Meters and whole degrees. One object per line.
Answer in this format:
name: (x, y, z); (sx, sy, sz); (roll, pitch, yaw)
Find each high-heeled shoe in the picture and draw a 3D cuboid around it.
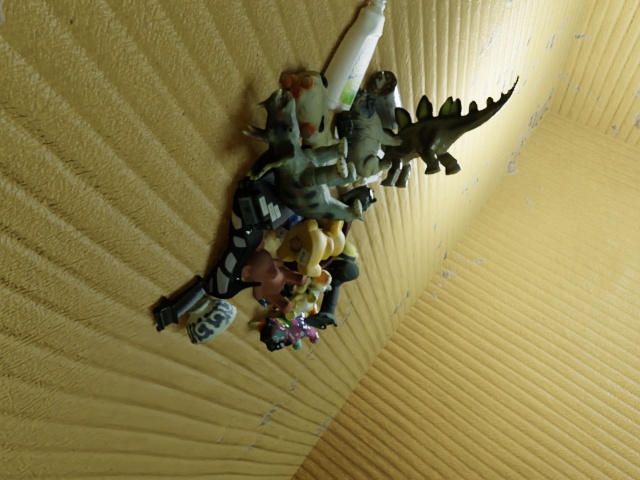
high-heeled shoe: (-0.202, 0.011, 1.164); (0.086, 0.145, 0.248); (-35, 122, -66)

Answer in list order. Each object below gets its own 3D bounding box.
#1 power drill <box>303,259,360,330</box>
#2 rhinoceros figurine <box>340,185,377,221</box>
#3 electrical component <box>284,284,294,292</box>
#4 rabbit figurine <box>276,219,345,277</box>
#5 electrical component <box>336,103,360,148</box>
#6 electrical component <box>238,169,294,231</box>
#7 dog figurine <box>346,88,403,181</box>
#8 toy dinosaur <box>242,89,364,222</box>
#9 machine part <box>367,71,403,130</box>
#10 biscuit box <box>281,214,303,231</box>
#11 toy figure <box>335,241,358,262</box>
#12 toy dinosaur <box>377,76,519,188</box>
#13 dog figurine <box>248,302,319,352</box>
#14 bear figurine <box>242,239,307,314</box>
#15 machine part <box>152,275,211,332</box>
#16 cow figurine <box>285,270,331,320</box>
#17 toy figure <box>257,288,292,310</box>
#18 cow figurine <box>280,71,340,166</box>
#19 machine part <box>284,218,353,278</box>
power drill: (0.023, 0.153, 1.562); (0.232, 0.086, 0.207); (-25, -143, 57)
rhinoceros figurine: (0.111, -0.115, 1.550); (0.112, 0.073, 0.190); (-41, 176, -3)
electrical component: (-0.081, 0.115, 1.558); (0.063, 0.021, 0.094); (-51, 156, -16)
rabbit figurine: (-0.003, -0.004, 1.301); (0.173, 0.122, 0.162); (1, 109, -50)
electrical component: (0.061, -0.245, 1.160); (0.045, 0.078, 0.102); (-10, 158, -7)
electrical component: (-0.112, -0.084, 1.114); (0.134, 0.058, 0.114); (-39, 119, -52)
dog figurine: (0.090, -0.248, 1.282); (0.190, 0.121, 0.172); (35, 77, -47)
toy dinosaur: (-0.024, -0.110, 1.077); (0.404, 0.192, 0.131); (67, 21, -58)
machine part: (0.173, -0.356, 1.388); (0.079, 0.079, 0.243); (-55, 156, -6)
biscuit box: (-0.071, -0.116, 1.225); (0.059, 0.063, 0.202); (-40, 152, -33)
toy figure: (0.051, 0.088, 1.715); (0.180, 0.082, 0.089); (-52, 157, -4)
toy dinosaur: (0.272, -0.252, 1.324); (0.105, 0.472, 0.198); (-3, 81, -54)
dog figurine: (-0.105, 0.236, 1.559); (0.219, 0.108, 0.191); (28, 51, -46)
bear figurine: (-0.118, 0.085, 1.315); (0.120, 0.132, 0.195); (-61, 165, -20)
machine part: (-0.292, 0.131, 1.134); (0.139, 0.039, 0.084); (-39, 147, -34)
cow figurine: (-0.026, 0.143, 1.451); (0.167, 0.068, 0.098); (-40, 166, 16)
toy figure: (-0.129, 0.159, 1.471); (0.058, 0.064, 0.154); (-24, 162, 23)
cow figurine: (-0.016, -0.246, 1.101); (0.127, 0.086, 0.194); (-32, 126, -50)
machine part: (-0.008, -0.008, 1.464); (0.201, 0.087, 0.201); (-22, 140, -54)
